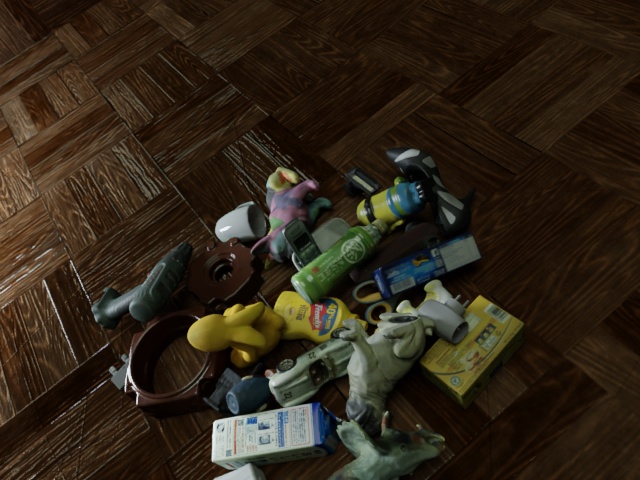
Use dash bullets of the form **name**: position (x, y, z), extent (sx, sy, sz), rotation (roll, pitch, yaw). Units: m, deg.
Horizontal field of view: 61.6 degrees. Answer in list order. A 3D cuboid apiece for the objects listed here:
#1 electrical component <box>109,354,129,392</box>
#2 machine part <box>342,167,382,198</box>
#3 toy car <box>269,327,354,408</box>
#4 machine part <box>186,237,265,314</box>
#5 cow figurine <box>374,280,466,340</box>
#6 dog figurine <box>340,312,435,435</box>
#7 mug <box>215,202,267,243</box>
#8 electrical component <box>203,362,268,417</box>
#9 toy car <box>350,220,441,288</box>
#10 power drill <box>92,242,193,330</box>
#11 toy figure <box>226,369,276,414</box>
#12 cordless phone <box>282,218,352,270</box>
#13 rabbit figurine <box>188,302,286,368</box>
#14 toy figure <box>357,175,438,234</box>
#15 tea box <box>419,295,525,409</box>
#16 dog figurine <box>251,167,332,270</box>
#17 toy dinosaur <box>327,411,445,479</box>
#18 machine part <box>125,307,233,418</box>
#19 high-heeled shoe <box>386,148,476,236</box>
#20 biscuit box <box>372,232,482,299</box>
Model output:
- **electrical component**: position (-0.408, 0.286, 1.145), extent (0.094, 0.021, 0.063), rotation (30, 69, 35)
- **machine part**: position (0.089, -0.126, 1.196), extent (0.084, 0.139, 0.039), rotation (30, 80, -5)
- **toy car**: position (0.002, 0.228, 0.976), extent (0.202, 0.073, 0.056), rotation (-27, 24, -18)
- **machine part**: position (-0.214, 0.078, 1.205), extent (0.179, 0.056, 0.179), rotation (-10, 54, 14)
- **cow figurine**: position (0.185, 0.157, 0.992), extent (0.167, 0.068, 0.098), rotation (-37, 62, -6)
- **dog figurine**: position (0.120, 0.229, 0.915), extent (0.172, 0.121, 0.190), rotation (-9, 96, 18)
- **mug**: position (-0.192, -0.042, 1.271), extent (0.107, 0.080, 0.109), rotation (-16, 53, 21)
- **electrical component**: position (-0.156, 0.277, 1.023), extent (0.048, 0.074, 0.119), rotation (25, 71, 33)
- **toy car**: position (0.155, 0.031, 1.102), extent (0.202, 0.053, 0.089), rotation (-34, 36, -5)
- **power drill**: position (-0.393, 0.110, 1.202), extent (0.207, 0.085, 0.232), rotation (-20, 29, 18)
- **toy figure**: position (-0.098, 0.271, 0.995), extent (0.154, 0.064, 0.058), rotation (-15, 6, -39)
- **cordless phone**: position (-0.001, -0.004, 1.103), extent (0.146, 0.184, 0.089), rotation (-40, 47, -10)
- **rabbit figurine**: position (-0.157, 0.177, 1.003), extent (0.162, 0.173, 0.122), rotation (-17, 72, 43)
- **toy figure**: position (0.156, -0.077, 1.122), extent (0.180, 0.089, 0.082), rotation (-25, 50, 48)
- **tea box**: position (0.265, 0.192, 0.932), extent (0.169, 0.068, 0.098), rotation (-43, 50, -12)
- **dog figurine**: position (-0.088, -0.044, 1.218), extent (0.192, 0.108, 0.219), rotation (27, 71, 33)
- **toy dinosaur**: position (0.025, 0.434, 0.809), extent (0.404, 0.131, 0.192), rotation (-54, 19, 2)
- **machine part**: position (-0.284, 0.244, 1.089), extent (0.201, 0.087, 0.201), rotation (-13, 53, 11)
- **high-heeled shoe**: position (0.218, -0.104, 1.152), extent (0.249, 0.086, 0.145), rotation (30, 62, 24)
- **biscuit box**: position (0.203, 0.049, 1.028), extent (0.203, 0.063, 0.059), rotation (-21, 85, -11)
